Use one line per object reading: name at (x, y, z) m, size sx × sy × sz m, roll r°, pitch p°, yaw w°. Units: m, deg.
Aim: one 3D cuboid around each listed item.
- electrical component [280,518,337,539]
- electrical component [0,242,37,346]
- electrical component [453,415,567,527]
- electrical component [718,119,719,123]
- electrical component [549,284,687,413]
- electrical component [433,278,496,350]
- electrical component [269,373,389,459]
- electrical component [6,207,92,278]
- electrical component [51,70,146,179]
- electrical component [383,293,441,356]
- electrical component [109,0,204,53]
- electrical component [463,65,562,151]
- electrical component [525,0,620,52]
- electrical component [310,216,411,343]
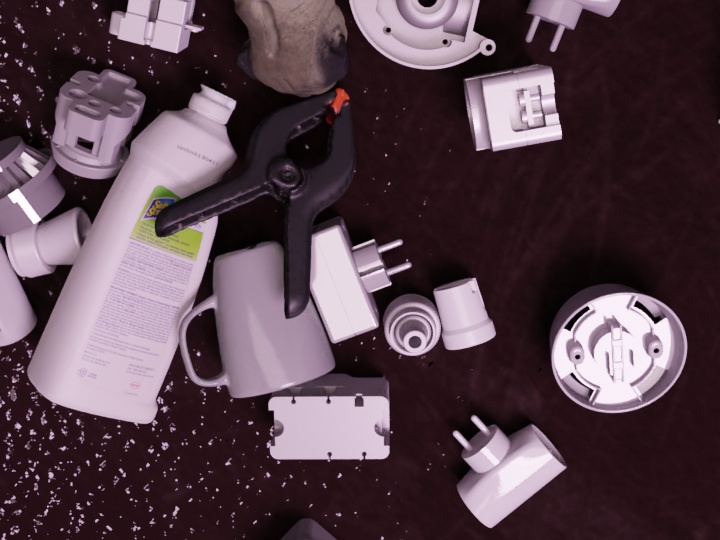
electrical component at (-0.030, 0.267, 0.863) m, size 0.113 × 0.057 × 0.078 m, roll 42°, pitch 100°, yaw -7°
electrical component at (-0.295, 0.013, 0.820) m, size 0.079 × 0.044 × 0.077 m, roll 8°, pitch 130°, yaw 30°
electrical component at (0.107, 0.148, 0.840) m, size 0.077 × 0.043 × 0.079 m, roll -41°, pitch 98°, yaw 9°
electrical component at (0.298, -0.133, 0.766) m, size 0.061 × 0.061 × 0.096 m, roll 3°, pitch 102°, yaw 1°
electrical component at (0.191, 0.058, 0.808) m, size 0.099 × 0.064 × 0.099 m, roll 0°, pitch 102°, yaw 2°
electrical component at (0.078, 0.033, 0.820) m, size 0.040 × 0.040 × 0.046 m, roll -16°, pitch 96°, yaw 5°
electrical component at (-0.022, 0.112, 0.831) m, size 0.089 × 0.055 × 0.050 m, roll -1°, pitch 102°, yaw 2°
electrical component at (-0.233, -0.020, 0.815) m, size 0.055 × 0.045 × 0.045 m, roll -13°, pitch 101°, yaw 4°
electrical component at (-0.193, -0.104, 0.785) m, size 0.058 × 0.078 × 0.057 m, roll 22°, pitch 123°, yaw -3°
electrical component at (0.040, 0.044, 0.811) m, size 0.043 × 0.062 × 0.043 m, roll 0°, pitch 105°, yaw 0°
electrical component at (-0.145, -0.191, 0.777) m, size 0.066 × 0.048 × 0.055 m, roll 14°, pitch 110°, yaw -1°
electrical component at (0.105, -0.115, 0.762) m, size 0.056 × 0.089 × 0.050 m, roll -10°, pitch 101°, yaw 4°
electrical component at (0.143, -0.197, 0.767) m, size 0.077 × 0.043 × 0.079 m, roll 20°, pitch 102°, yaw -2°
electrical component at (0.000, 0.000, 0.811) m, size 0.076 × 0.047 × 0.083 m, roll -21°, pitch 100°, yaw 5°
